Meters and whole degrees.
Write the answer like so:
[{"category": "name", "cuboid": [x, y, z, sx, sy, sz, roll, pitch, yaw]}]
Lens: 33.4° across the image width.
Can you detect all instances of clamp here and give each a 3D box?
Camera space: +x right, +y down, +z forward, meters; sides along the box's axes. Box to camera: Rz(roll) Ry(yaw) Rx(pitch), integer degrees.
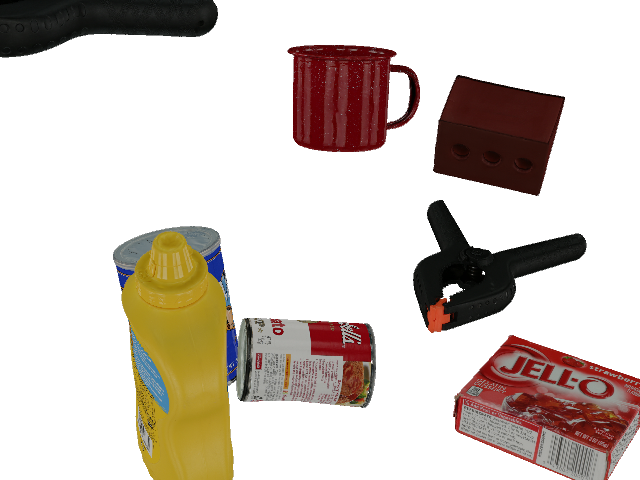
[{"category": "clamp", "cuboid": [-0.160, -0.144, 0.634, 0.171, 0.039, 0.120, -11, 31, -29]}, {"category": "clamp", "cuboid": [0.139, 0.022, 1.015, 0.165, 0.036, 0.209, 18, 34, 29]}]

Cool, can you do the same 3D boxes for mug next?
[{"category": "mug", "cuboid": [0.029, -0.123, 0.921, 0.117, 0.081, 0.093, -3, 17, -14]}]

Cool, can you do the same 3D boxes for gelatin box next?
[{"category": "gelatin box", "cuboid": [0.129, 0.092, 0.594, 0.089, 0.030, 0.073, 19, 33, 28]}]

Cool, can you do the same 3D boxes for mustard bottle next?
[{"category": "mustard bottle", "cuboid": [-0.087, 0.071, 0.646, 0.058, 0.192, 0.096, -14, 45, -17]}]

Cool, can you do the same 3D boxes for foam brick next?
[{"category": "foam brick", "cuboid": [0.124, -0.073, 0.744, 0.078, 0.051, 0.053, 13, -41, 12]}]

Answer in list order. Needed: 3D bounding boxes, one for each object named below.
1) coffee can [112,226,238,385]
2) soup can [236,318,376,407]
[{"category": "coffee can", "cuboid": [-0.136, 0.069, 1.032, 0.103, 0.140, 0.103, -8, 19, 2]}, {"category": "soup can", "cuboid": [-0.013, 0.097, 0.851, 0.102, 0.068, 0.068, 4, -1, -10]}]
